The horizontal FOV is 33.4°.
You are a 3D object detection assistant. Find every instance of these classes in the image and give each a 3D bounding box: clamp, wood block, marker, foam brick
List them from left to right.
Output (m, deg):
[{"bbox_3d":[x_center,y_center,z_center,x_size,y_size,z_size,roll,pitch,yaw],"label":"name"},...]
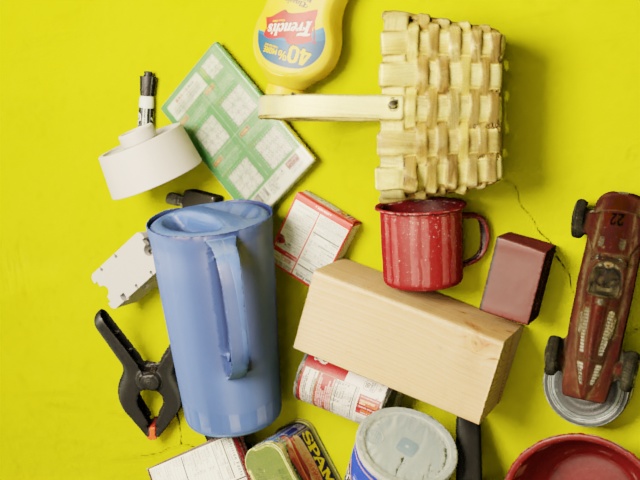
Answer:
[{"bbox_3d":[-0.202,-0.134,1.233,0.020,0.020,0.121,9,101,23],"label":"marker"},{"bbox_3d":[-0.188,0.152,1.242,0.120,0.039,0.171,-4,115,11],"label":"clamp"},{"bbox_3d":[0.090,0.099,1.094,0.206,0.090,0.091,20,105,20],"label":"wood block"},{"bbox_3d":[0.146,0.264,1.040,0.036,0.210,0.164,5,93,1],"label":"clamp"},{"bbox_3d":[0.197,0.037,1.058,0.051,0.052,0.078,17,105,22],"label":"foam brick"}]

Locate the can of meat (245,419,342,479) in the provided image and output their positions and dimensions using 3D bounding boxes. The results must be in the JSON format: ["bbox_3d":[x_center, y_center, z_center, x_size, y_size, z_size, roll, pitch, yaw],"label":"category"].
[{"bbox_3d":[-0.030,0.258,1.172,0.058,0.083,0.102,-30,84,24],"label":"can of meat"}]

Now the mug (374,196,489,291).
[{"bbox_3d":[0.114,0.003,1.079,0.117,0.093,0.081,-6,102,-12],"label":"mug"}]

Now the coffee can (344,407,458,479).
[{"bbox_3d":[0.074,0.255,1.089,0.103,0.102,0.140,28,130,19],"label":"coffee can"}]

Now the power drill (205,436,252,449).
[{"bbox_3d":[-0.145,0.306,1.229,0.188,0.057,0.184,-28,79,14],"label":"power drill"}]

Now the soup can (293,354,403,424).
[{"bbox_3d":[0.032,0.157,1.140,0.102,0.068,0.068,20,105,20],"label":"soup can"}]

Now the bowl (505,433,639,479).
[{"bbox_3d":[0.264,0.262,1.055,0.162,0.055,0.162,3,98,24],"label":"bowl"}]

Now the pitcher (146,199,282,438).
[{"bbox_3d":[-0.103,0.087,1.136,0.145,0.149,0.243,4,110,29],"label":"pitcher"}]

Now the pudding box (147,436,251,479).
[{"bbox_3d":[-0.124,0.272,1.178,0.113,0.039,0.090,-24,75,10],"label":"pudding box"}]

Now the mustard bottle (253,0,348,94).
[{"bbox_3d":[-0.021,-0.222,1.118,0.096,0.058,0.192,19,105,21],"label":"mustard bottle"}]

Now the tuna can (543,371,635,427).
[{"bbox_3d":[0.264,0.140,1.051,0.086,0.033,0.086,3,98,24],"label":"tuna can"}]

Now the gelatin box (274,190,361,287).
[{"bbox_3d":[-0.008,0.002,1.158,0.073,0.030,0.089,31,109,16],"label":"gelatin box"}]
